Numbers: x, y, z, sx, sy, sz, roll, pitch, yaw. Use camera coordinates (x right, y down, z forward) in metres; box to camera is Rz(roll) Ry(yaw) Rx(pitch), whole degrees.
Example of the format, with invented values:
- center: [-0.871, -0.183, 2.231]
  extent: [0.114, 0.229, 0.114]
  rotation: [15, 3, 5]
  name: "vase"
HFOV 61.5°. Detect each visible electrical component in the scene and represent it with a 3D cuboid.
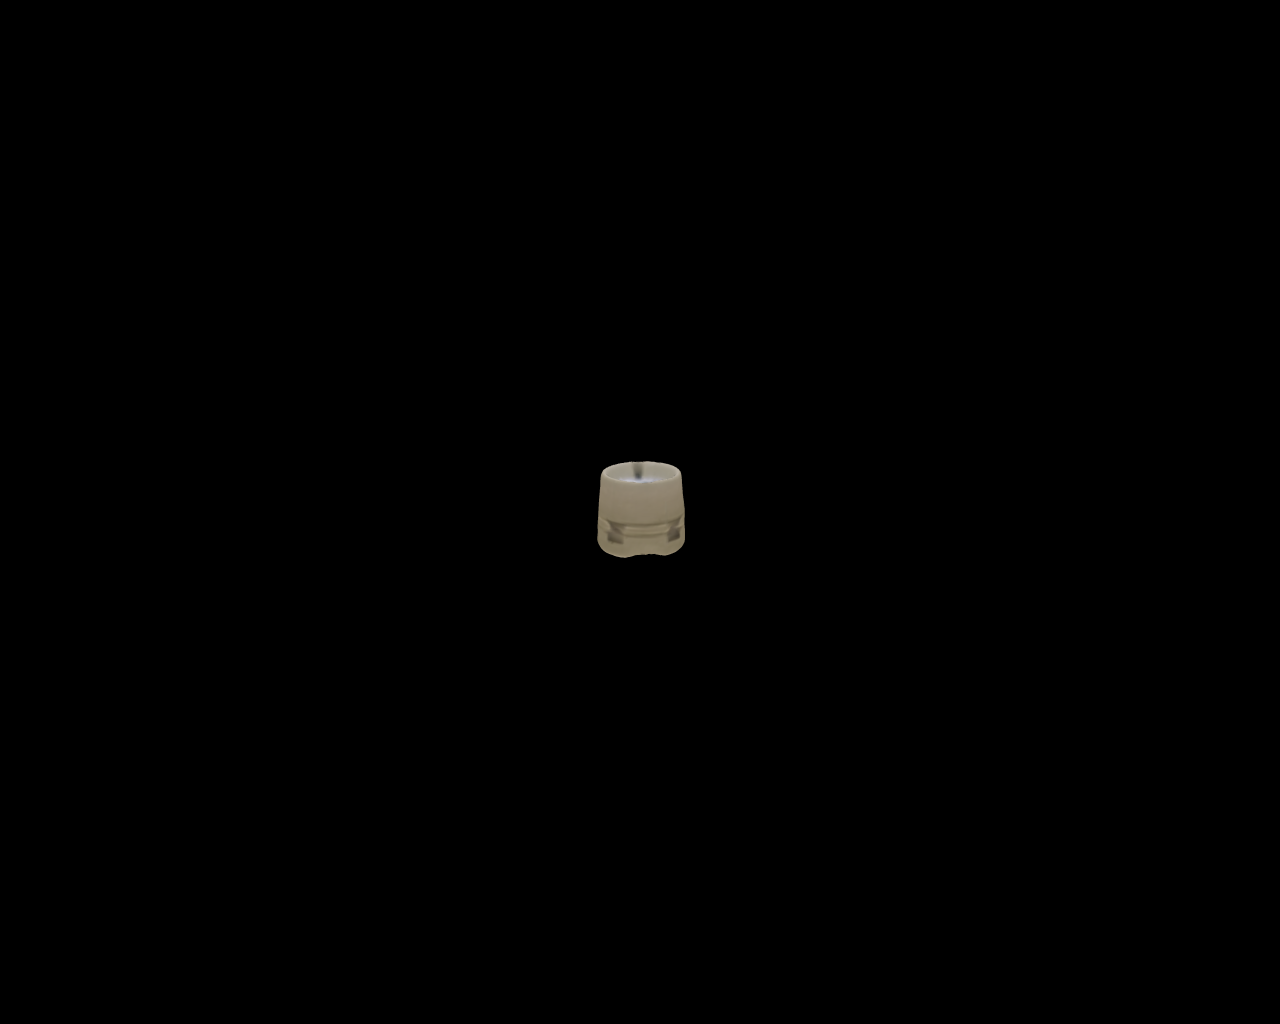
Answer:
- center: [0.001, -0.003, 0.650]
  extent: [0.055, 0.047, 0.055]
  rotation: [0, 18, 0]
  name: "electrical component"
